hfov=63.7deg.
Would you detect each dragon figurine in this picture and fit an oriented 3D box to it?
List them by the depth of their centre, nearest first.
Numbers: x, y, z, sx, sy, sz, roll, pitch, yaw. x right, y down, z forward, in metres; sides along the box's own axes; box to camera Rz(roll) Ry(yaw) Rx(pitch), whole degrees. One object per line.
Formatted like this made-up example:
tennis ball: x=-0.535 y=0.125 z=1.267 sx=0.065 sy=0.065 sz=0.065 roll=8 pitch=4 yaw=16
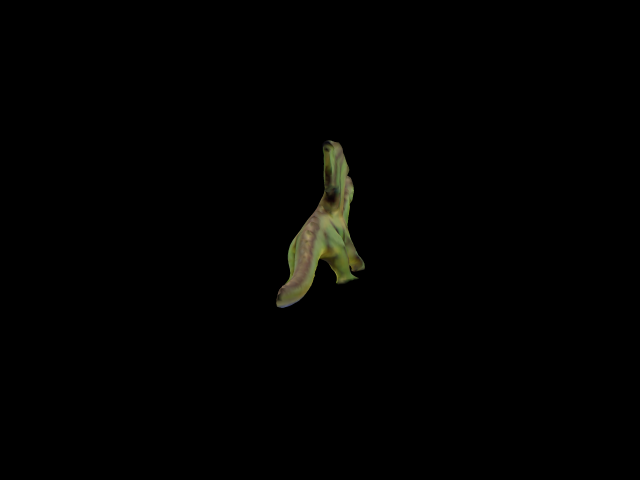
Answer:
dragon figurine: x=0.003 y=-0.043 z=0.850 sx=0.122 sy=0.242 sz=0.412 roll=1 pitch=4 yaw=12
